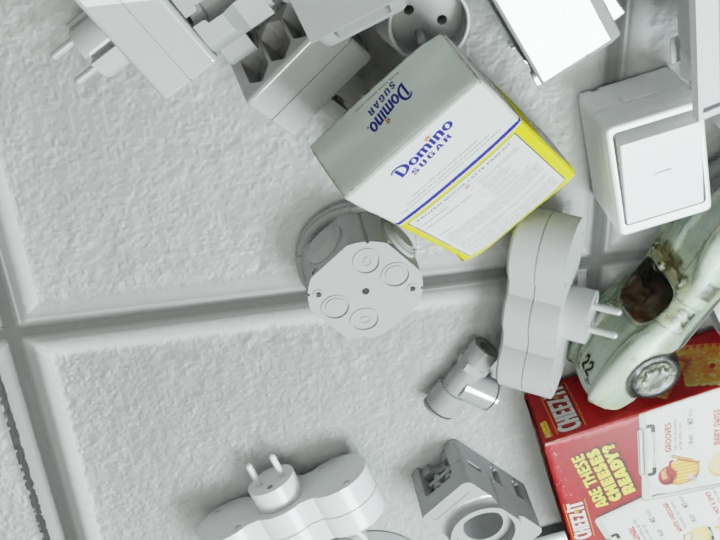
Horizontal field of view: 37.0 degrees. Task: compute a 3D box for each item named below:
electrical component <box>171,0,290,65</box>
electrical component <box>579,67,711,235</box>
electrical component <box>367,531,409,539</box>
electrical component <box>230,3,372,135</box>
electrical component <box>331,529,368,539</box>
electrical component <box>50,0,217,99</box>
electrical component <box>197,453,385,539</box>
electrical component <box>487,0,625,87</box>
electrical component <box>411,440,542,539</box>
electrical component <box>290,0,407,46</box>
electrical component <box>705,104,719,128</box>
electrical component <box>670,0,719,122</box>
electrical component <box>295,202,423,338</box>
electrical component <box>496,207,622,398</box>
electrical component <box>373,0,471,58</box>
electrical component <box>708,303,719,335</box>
[{"bbox_3d":[-0.068,-0.158,0.576,0.057,0.058,0.078,-31,123,14],"label":"electrical component"},{"bbox_3d":[0.182,-0.067,0.677,0.062,0.061,0.096,-17,124,1],"label":"electrical component"},{"bbox_3d":[0.012,0.265,0.877,0.099,0.064,0.099,-12,136,-12],"label":"electrical component"},{"bbox_3d":[-0.022,-0.112,0.621,0.066,0.047,0.077,-42,133,17],"label":"electrical component"},{"bbox_3d":[-0.014,0.212,0.825,0.043,0.062,0.043,-5,124,-7],"label":"electrical component"},{"bbox_3d":[-0.134,-0.131,0.588,0.076,0.047,0.083,-34,122,12],"label":"electrical component"},{"bbox_3d":[-0.058,0.169,0.795,0.138,0.052,0.073,-24,108,6],"label":"electrical component"},{"bbox_3d":[0.098,-0.164,0.599,0.061,0.061,0.096,-32,123,11],"label":"electrical component"},{"bbox_3d":[0.090,0.182,0.827,0.089,0.055,0.050,36,111,-28],"label":"electrical component"},{"bbox_3d":[-0.014,-0.213,0.508,0.105,0.060,0.186,-25,95,7],"label":"electrical component"},{"bbox_3d":[0.263,-0.119,0.657,0.062,0.061,0.096,24,116,-23],"label":"electrical component"},{"bbox_3d":[0.203,-0.152,0.576,0.079,0.063,0.121,-22,125,-12],"label":"electrical component"},{"bbox_3d":[0.000,0.000,0.695,0.080,0.051,0.080,-5,123,-7],"label":"electrical component"},{"bbox_3d":[0.137,0.027,0.718,0.074,0.052,0.138,14,125,20],"label":"electrical component"},{"bbox_3d":[0.015,-0.151,0.583,0.079,0.077,0.043,13,120,-14],"label":"electrical component"},{"bbox_3d":[0.283,0.019,0.741,0.077,0.079,0.044,-26,109,8],"label":"electrical component"}]
